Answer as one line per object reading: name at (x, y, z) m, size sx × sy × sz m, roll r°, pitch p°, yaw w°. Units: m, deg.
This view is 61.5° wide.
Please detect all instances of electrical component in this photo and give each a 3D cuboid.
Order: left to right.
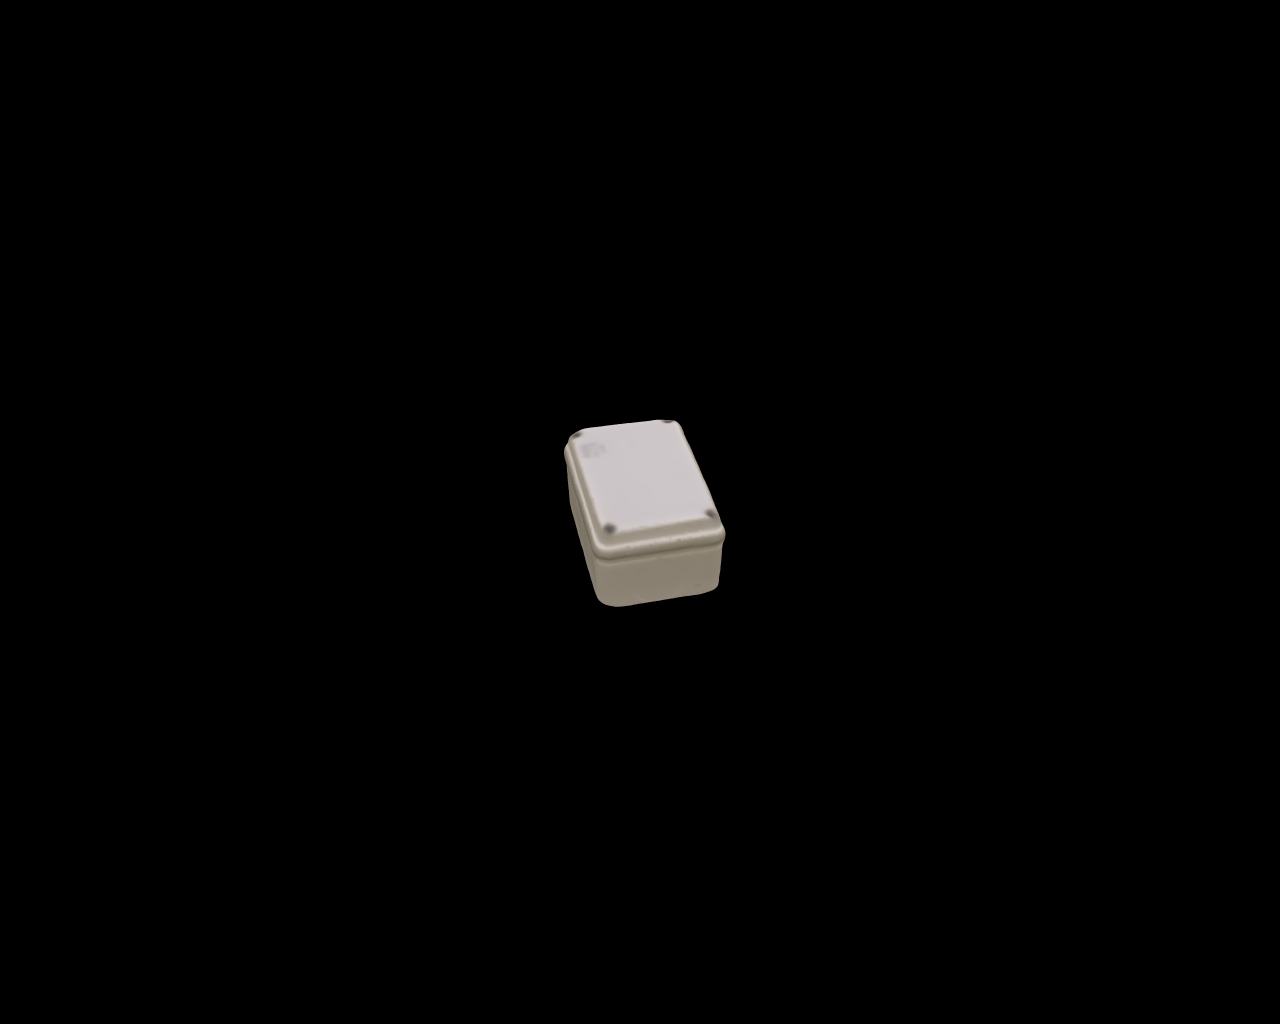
electrical component at (0.001, -0.003, 0.650) m, size 0.078 × 0.057 × 0.113 m, roll -8°, pitch 40°, yaw -10°
